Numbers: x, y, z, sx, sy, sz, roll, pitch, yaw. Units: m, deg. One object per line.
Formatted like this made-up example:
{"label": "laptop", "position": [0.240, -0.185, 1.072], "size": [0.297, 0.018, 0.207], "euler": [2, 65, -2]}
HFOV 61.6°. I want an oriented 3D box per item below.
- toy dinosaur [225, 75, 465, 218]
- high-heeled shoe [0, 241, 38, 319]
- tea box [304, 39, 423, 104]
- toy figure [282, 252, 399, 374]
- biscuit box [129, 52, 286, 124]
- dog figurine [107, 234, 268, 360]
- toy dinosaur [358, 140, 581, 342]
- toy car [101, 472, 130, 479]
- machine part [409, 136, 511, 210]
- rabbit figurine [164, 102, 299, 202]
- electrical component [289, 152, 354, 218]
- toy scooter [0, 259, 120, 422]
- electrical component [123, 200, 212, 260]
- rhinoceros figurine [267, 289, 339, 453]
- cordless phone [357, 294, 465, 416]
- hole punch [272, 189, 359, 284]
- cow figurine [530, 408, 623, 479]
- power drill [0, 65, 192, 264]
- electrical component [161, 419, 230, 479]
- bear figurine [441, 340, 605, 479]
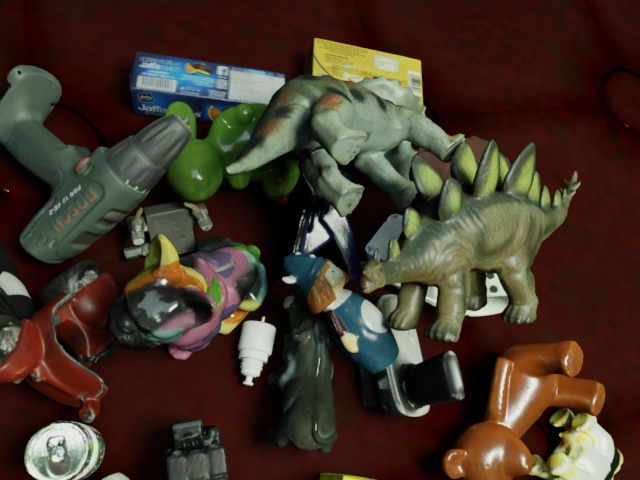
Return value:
{"label": "toy dinosaur", "position": [0.021, -0.128, 0.611], "size": [0.404, 0.131, 0.192], "euler": [1, 37, -49]}
{"label": "high-heeled shoe", "position": [-0.371, -0.006, 0.606], "size": [0.248, 0.086, 0.145], "euler": [51, 29, -14]}
{"label": "tea box", "position": [0.062, -0.225, 0.797], "size": [0.170, 0.068, 0.098], "euler": [8, 67, -12]}
{"label": "toy figure", "position": [0.022, 0.070, 0.568], "size": [0.058, 0.064, 0.154], "euler": [-39, 95, 0]}
{"label": "biscuit box", "position": [-0.150, -0.198, 0.729], "size": [0.203, 0.063, 0.059], "euler": [4, 69, -14]}
{"label": "dog figurine", "position": [-0.125, 0.048, 0.557], "size": [0.191, 0.219, 0.108], "euler": [-34, 85, -24]}
{"label": "toy dinosaur", "position": [0.192, -0.009, 0.596], "size": [0.471, 0.105, 0.198], "euler": [-8, 102, -47]}
{"label": "toy car", "position": [-0.165, 0.319, 0.502], "size": [0.056, 0.073, 0.202], "euler": [-20, 63, -23]}
{"label": "machine part", "position": [0.209, -0.073, 0.788], "size": [0.179, 0.056, 0.179], "euler": [5, 67, -13]}
{"label": "rabbit figurine", "position": [-0.125, -0.112, 0.655], "size": [0.159, 0.121, 0.170], "euler": [32, 42, 22]}
{"label": "electrical component", "position": [0.005, -0.082, 0.737], "size": [0.075, 0.047, 0.119], "euler": [-23, 76, -22]}
{"label": "toy scooter", "position": [-0.252, 0.106, 0.551], "size": [0.135, 0.075, 0.184], "euler": [53, 22, -11]}
{"label": "electrical component", "position": [-0.181, -0.013, 0.637], "size": [0.102, 0.078, 0.045], "euler": [-7, 28, -23]}
{"label": "rhinoceros figurine", "position": [-0.017, 0.142, 0.606], "size": [0.073, 0.112, 0.190], "euler": [7, 49, -9]}
{"label": "cordless phone", "position": [0.103, 0.124, 0.610], "size": [0.089, 0.184, 0.146], "euler": [-5, 71, -13]}
{"label": "hole punch", "position": [-0.001, -0.002, 0.659], "size": [0.092, 0.142, 0.115], "euler": [9, 89, -11]}
{"label": "cow figurine", "position": [0.310, 0.301, 0.668], "size": [0.098, 0.068, 0.167], "euler": [46, 65, -3]}
{"label": "power drill", "position": [-0.276, -0.104, 0.610], "size": [0.207, 0.086, 0.232], "euler": [44, 99, 9]}
{"label": "electrical component", "position": [-0.124, 0.249, 0.535], "size": [0.058, 0.115, 0.134], "euler": [-5, 71, -22]}
{"label": "bear figurine", "position": [0.239, 0.222, 0.644], "size": [0.120, 0.132, 0.196], "euler": [53, 55, -23]}
